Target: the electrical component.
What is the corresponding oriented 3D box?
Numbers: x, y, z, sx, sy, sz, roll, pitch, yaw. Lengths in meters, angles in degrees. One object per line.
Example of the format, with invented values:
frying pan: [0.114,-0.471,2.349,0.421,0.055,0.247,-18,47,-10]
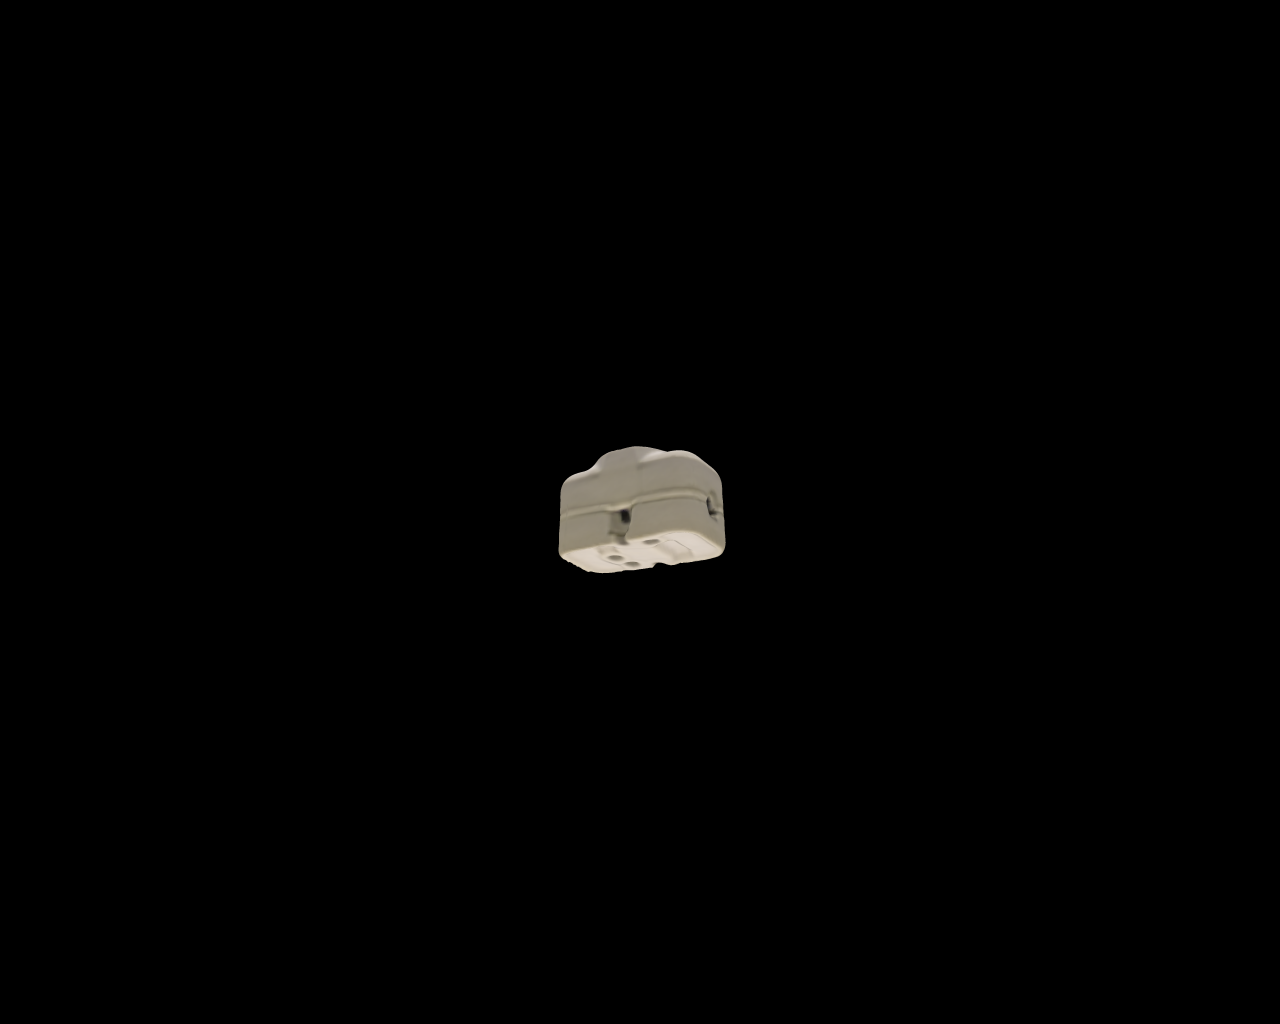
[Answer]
electrical component: [0.001,-0.003,0.650,0.095,0.059,0.053,-11,-23,27]
